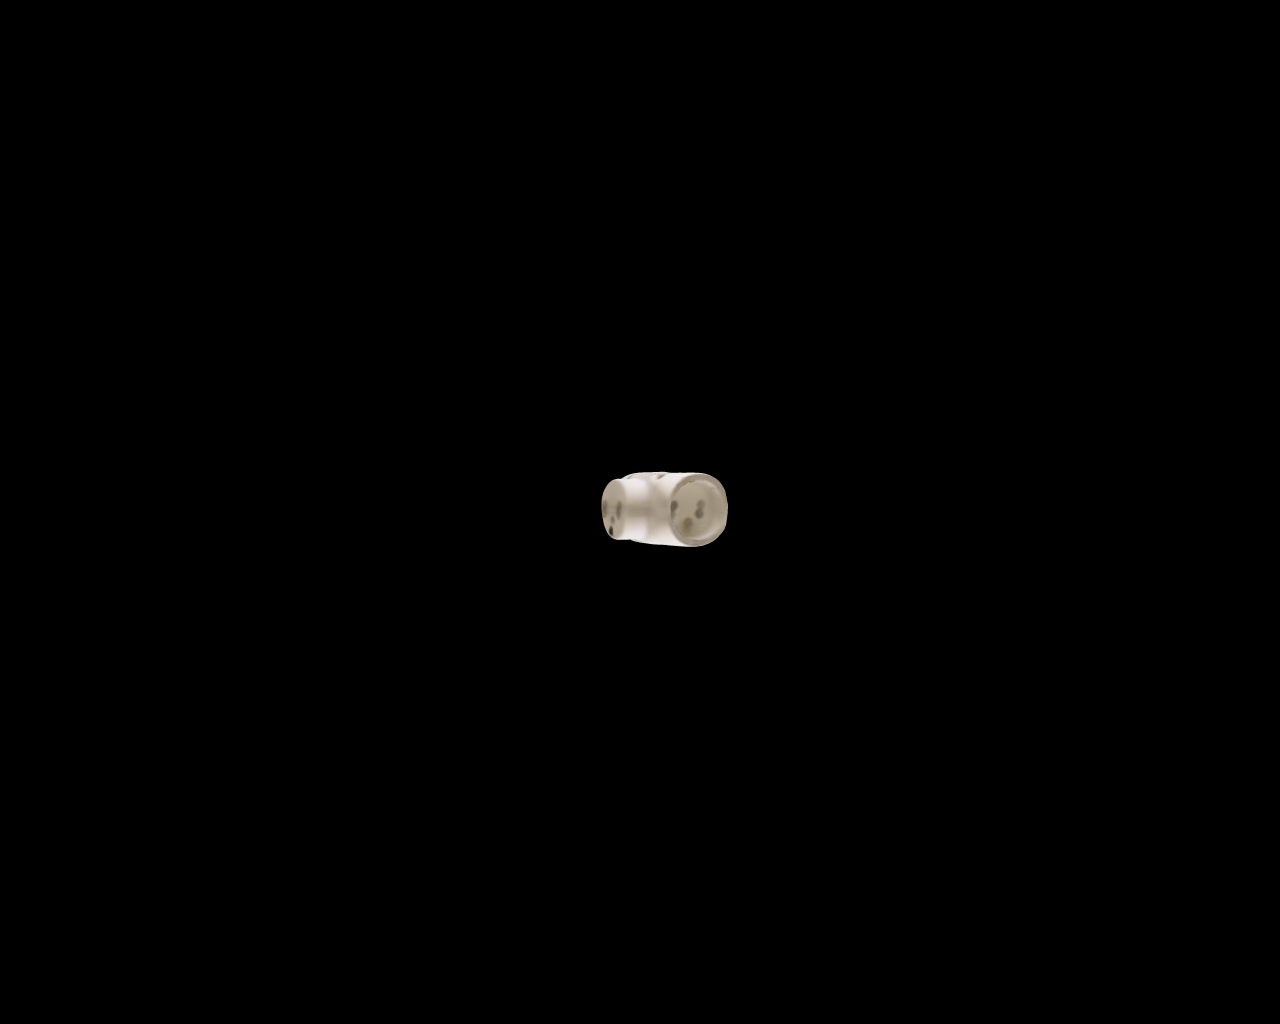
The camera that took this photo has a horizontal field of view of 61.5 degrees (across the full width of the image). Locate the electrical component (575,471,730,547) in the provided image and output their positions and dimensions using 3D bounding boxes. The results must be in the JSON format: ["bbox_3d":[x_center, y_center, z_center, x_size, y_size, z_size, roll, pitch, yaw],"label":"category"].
[{"bbox_3d":[0.001,-0.003,0.650,0.079,0.044,0.077,-1,3,-28],"label":"electrical component"}]
